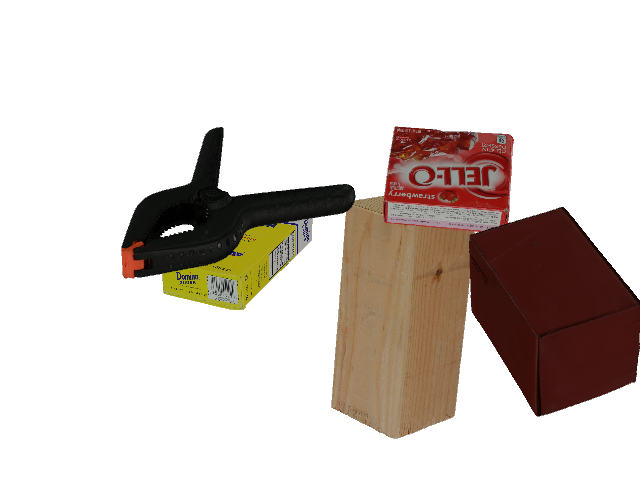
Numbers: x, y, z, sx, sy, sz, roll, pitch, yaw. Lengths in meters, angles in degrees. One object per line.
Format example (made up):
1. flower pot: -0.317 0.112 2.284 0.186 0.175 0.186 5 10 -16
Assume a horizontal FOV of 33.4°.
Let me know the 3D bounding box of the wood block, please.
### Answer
1. wood block: 0.078 0.068 1.009 0.090 0.206 0.090 -10 21 -42

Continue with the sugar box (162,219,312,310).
1. sugar box: -0.084 0.009 1.133 0.093 0.048 0.176 11 31 20

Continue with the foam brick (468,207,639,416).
1. foam brick: 0.107 0.031 0.496 0.051 0.053 0.078 -15 40 -8

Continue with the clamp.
1. clamp: -0.096 -0.031 0.908 0.165 0.036 0.209 31 44 33

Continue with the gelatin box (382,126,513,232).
1. gelatin box: 0.093 -0.045 0.772 0.089 0.073 0.030 5 -37 8
